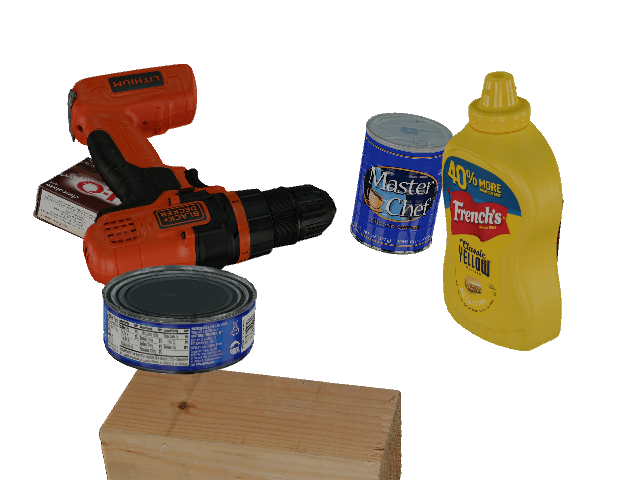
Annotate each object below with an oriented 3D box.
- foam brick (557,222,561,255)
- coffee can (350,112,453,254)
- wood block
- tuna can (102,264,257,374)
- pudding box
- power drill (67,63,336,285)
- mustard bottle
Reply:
[{"bbox_3d":[0.183,0.001,0.952,0.053,0.078,0.051,8,16,24],"label":"foam brick"},{"bbox_3d":[0.095,-0.069,1.277,0.102,0.140,0.103,6,28,-4],"label":"coffee can"},{"bbox_3d":[-0.048,0.161,0.801,0.206,0.090,0.090,5,31,13],"label":"wood block"},{"bbox_3d":[-0.079,0.043,0.599,0.086,0.034,0.086,3,18,-1],"label":"tuna can"},{"bbox_3d":[-0.192,-0.029,0.985,0.113,0.039,0.090,21,25,9],"label":"pudding box"},{"bbox_3d":[-0.101,-0.054,0.797,0.184,0.057,0.188,-12,48,-21],"label":"power drill"},{"bbox_3d":[0.125,-0.024,0.742,0.058,0.192,0.096,-20,31,-27],"label":"mustard bottle"}]
